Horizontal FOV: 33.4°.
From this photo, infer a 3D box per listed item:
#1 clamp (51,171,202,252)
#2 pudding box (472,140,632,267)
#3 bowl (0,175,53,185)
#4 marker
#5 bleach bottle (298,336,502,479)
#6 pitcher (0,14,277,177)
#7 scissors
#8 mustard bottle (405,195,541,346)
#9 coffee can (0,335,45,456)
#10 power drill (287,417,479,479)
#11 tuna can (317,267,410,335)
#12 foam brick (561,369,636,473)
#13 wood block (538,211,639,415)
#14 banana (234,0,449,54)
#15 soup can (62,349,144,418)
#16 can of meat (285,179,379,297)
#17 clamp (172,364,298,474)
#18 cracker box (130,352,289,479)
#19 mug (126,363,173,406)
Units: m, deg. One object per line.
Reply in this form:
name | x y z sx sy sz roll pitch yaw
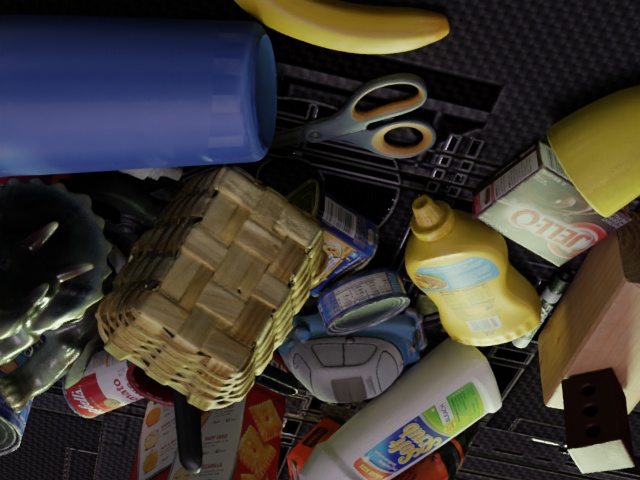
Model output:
clamp | -0.165 -0.026 0.990 0.120 0.039 0.171 -23 142 34
pudding box | 0.206 -0.031 0.954 0.113 0.039 0.090 29 134 -23
bowl | -0.308 -0.036 0.980 0.162 0.055 0.162 0 126 0
marker | 0.224 0.068 1.078 0.020 0.020 0.121 13 138 -8
bleach bottle | 0.072 0.208 1.114 0.250 0.068 0.102 -36 134 -13
pitcher | -0.159 -0.113 0.845 0.243 0.149 0.145 1 122 8
scissors | 0.014 -0.086 0.935 0.202 0.016 0.096 -23 130 30
mustard bottle | 0.134 0.025 1.012 0.096 0.058 0.191 -12 136 27
coffee can | -0.355 0.146 1.151 0.103 0.140 0.103 4 139 3
power drill | 0.072 0.244 1.217 0.188 0.184 0.057 -4 109 34
tuna can | 0.041 0.059 1.024 0.086 0.034 0.086 -19 161 -7
foam brick | 0.263 0.173 1.011 0.053 0.078 0.051 -16 136 22
wood block | 0.289 0.076 1.026 0.090 0.090 0.206 10 138 -6
banana | 0.000 -0.180 0.815 0.197 0.037 0.070 22 138 -16
soup can | -0.229 0.154 1.199 0.102 0.068 0.068 -23 131 28
can of meat | -0.007 0.001 1.006 0.083 0.057 0.102 32 132 -28
clamp | -0.120 0.109 1.071 0.036 0.164 0.210 -37 80 44
cracker box | -0.122 0.230 1.159 0.164 0.213 0.072 -24 130 30
mug | -0.141 0.121 1.138 0.117 0.081 0.093 9 139 -3
